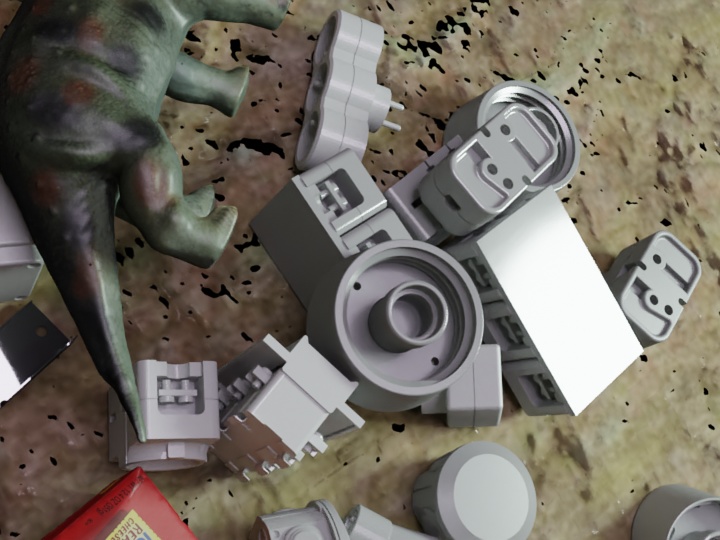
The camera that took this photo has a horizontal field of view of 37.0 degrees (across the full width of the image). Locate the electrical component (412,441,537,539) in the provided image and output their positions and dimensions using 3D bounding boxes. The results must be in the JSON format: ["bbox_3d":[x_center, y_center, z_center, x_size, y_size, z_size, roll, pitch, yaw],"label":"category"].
[{"bbox_3d":[0.081,0.165,0.767,0.080,0.051,0.080,9,69,-23],"label":"electrical component"}]

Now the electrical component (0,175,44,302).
[{"bbox_3d":[-0.254,-0.014,0.653,0.113,0.078,0.057,-6,72,-28],"label":"electrical component"}]

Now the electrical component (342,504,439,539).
[{"bbox_3d":[0.016,0.188,0.734,0.065,0.044,0.044,30,62,-8],"label":"electrical component"}]

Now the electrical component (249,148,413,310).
[{"bbox_3d":[0.000,0.000,0.764,0.062,0.089,0.150,-33,88,-31],"label":"electrical component"}]

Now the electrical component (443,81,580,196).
[{"bbox_3d":[0.129,-0.103,0.879,0.108,0.060,0.108,9,69,-23],"label":"electrical component"}]

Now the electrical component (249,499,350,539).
[{"bbox_3d":[-0.037,0.190,0.686,0.051,0.080,0.080,-5,75,-21],"label":"electrical component"}]

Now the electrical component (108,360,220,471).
[{"bbox_3d":[-0.124,0.094,0.671,0.050,0.089,0.055,3,71,-25],"label":"electrical component"}]

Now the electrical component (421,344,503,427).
[{"bbox_3d":[0.063,0.086,0.784,0.077,0.065,0.047,-2,71,4],"label":"electrical component"}]

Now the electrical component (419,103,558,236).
[{"bbox_3d":[0.092,-0.072,0.790,0.053,0.059,0.095,49,58,-3],"label":"electrical component"}]

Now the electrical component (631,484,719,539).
[{"bbox_3d":[0.264,0.220,0.843,0.099,0.064,0.099,2,83,-17],"label":"electrical component"}]

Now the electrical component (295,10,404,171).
[{"bbox_3d":[0.000,-0.129,0.831,0.074,0.052,0.138,17,66,-20],"label":"electrical component"}]

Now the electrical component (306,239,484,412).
[{"bbox_3d":[0.026,0.032,0.678,0.108,0.060,0.108,4,75,-17],"label":"electrical component"}]

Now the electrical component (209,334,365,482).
[{"bbox_3d":[-0.058,0.092,0.685,0.079,0.121,0.063,43,62,-6],"label":"electrical component"}]

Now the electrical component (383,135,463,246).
[{"bbox_3d":[0.056,-0.053,0.832,0.089,0.050,0.055,-40,92,-31],"label":"electrical component"}]

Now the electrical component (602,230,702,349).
[{"bbox_3d":[0.230,0.020,0.885,0.054,0.059,0.095,41,60,-7],"label":"electrical component"}]

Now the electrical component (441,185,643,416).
[{"bbox_3d":[0.135,0.026,0.821,0.089,0.062,0.150,-36,100,-31],"label":"electrical component"}]
